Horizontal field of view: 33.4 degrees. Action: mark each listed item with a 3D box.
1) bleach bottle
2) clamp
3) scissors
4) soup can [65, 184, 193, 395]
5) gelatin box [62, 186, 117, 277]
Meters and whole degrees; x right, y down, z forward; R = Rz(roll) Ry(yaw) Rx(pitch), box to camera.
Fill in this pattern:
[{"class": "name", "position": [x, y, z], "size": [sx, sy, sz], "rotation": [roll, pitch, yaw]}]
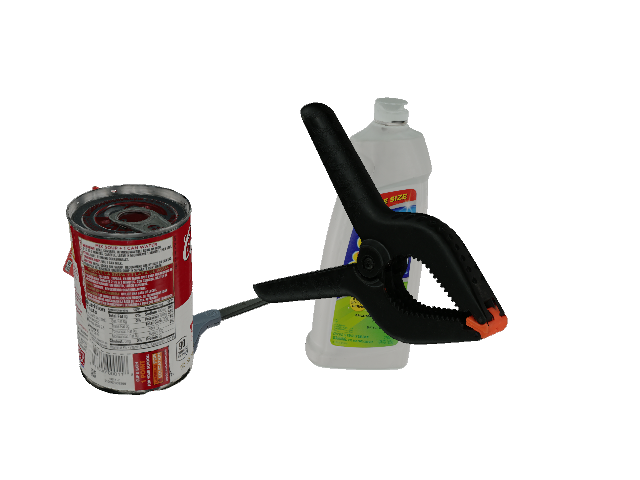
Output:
[{"class": "bleach bottle", "position": [0.046, -0.006, 0.987], "size": [0.102, 0.251, 0.068], "rotation": [3, 19, -5]}, {"class": "clamp", "position": [0.042, 0.003, 0.759], "size": [0.210, 0.165, 0.036], "rotation": [25, 25, 34]}, {"class": "scissors", "position": [-0.118, 0.095, 1.150], "size": [0.201, 0.016, 0.096], "rotation": [-7, 31, -24]}, {"class": "soup can", "position": [-0.106, 0.028, 0.604], "size": [0.068, 0.102, 0.068], "rotation": [1, 25, -1]}, {"class": "gelatin box", "position": [-0.154, 0.007, 0.819], "size": [0.089, 0.073, 0.030], "rotation": [28, 9, 41]}]
